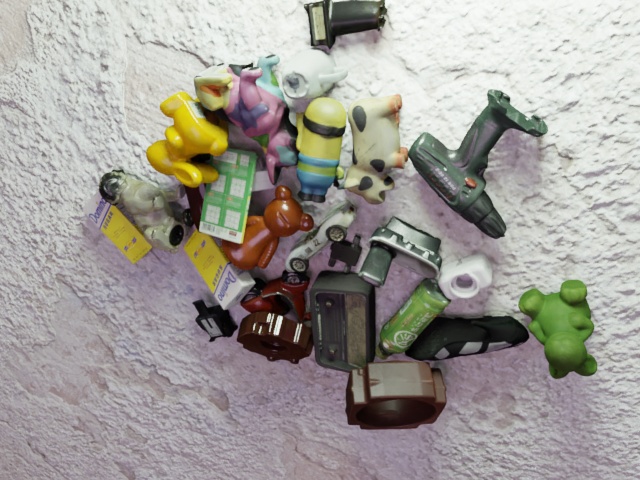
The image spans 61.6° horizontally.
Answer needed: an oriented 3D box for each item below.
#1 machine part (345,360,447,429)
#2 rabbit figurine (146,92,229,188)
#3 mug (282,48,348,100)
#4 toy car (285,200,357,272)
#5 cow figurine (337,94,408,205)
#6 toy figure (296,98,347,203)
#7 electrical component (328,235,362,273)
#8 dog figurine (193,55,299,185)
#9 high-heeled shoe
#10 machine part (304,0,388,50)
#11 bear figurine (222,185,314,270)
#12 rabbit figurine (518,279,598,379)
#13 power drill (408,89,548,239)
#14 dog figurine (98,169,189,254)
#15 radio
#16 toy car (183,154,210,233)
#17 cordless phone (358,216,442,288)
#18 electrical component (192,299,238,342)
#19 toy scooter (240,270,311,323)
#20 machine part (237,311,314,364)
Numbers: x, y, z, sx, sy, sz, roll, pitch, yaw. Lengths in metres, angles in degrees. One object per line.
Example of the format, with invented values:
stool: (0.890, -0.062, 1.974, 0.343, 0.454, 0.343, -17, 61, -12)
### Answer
machine part: (0.158, 0.335, 1.157, 0.202, 0.087, 0.200, -1, 143, -4)
rabbit figurine: (-0.255, -0.178, 1.029, 0.173, 0.122, 0.162, -29, 94, 24)
mug: (-0.013, -0.273, 0.910, 0.110, 0.107, 0.080, 10, 123, 17)
toy car: (-0.002, -0.003, 1.081, 0.056, 0.073, 0.202, 43, 124, -11)
cow figurine: (0.090, -0.154, 0.953, 0.127, 0.085, 0.194, 1, 116, 21)
toy figure: (0.004, -0.152, 0.927, 0.089, 0.082, 0.180, 29, 113, 55)
electrical component: (0.051, 0.024, 1.108, 0.063, 0.021, 0.094, 23, 124, 8)
dog figurine: (-0.118, -0.213, 0.987, 0.192, 0.108, 0.219, -2, 120, 21)
high-heeled shoe: (0.300, 0.208, 1.111, 0.145, 0.086, 0.249, 18, 149, -26)
machine part: (0.043, -0.361, 0.881, 0.139, 0.039, 0.084, -1, 110, 23)
bear figurine: (-0.108, -0.028, 1.099, 0.196, 0.132, 0.120, -40, 102, 15)
rabbit figurine: (0.430, 0.179, 0.964, 0.121, 0.170, 0.159, -12, 113, 26)
power drill: (0.281, -0.132, 0.905, 0.232, 0.086, 0.207, 38, 132, 0)
dog figurine: (-0.394, -0.061, 1.186, 0.191, 0.121, 0.172, 12, 107, 24)
radio: (0.052, 0.179, 1.166, 0.131, 0.073, 0.229, 6, 120, 17)
toy car: (-0.255, -0.114, 1.121, 0.089, 0.053, 0.201, -7, 109, 12)
cordless phone: (0.148, 0.046, 0.986, 0.147, 0.184, 0.088, 27, 120, 4)
electrical component: (-0.262, 0.186, 1.303, 0.075, 0.048, 0.119, -20, 109, 29)
toy scooter: (-0.086, 0.137, 1.196, 0.184, 0.075, 0.135, -22, 112, 25)
machine part: (-0.101, 0.222, 1.213, 0.179, 0.056, 0.179, 10, 149, 6)
